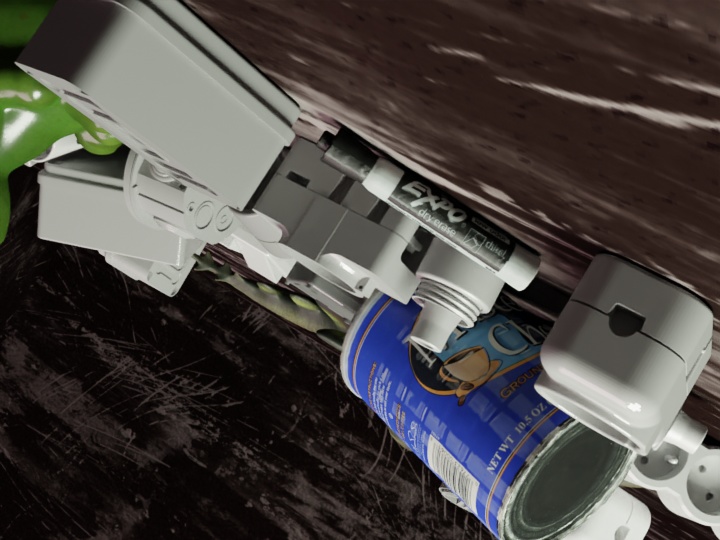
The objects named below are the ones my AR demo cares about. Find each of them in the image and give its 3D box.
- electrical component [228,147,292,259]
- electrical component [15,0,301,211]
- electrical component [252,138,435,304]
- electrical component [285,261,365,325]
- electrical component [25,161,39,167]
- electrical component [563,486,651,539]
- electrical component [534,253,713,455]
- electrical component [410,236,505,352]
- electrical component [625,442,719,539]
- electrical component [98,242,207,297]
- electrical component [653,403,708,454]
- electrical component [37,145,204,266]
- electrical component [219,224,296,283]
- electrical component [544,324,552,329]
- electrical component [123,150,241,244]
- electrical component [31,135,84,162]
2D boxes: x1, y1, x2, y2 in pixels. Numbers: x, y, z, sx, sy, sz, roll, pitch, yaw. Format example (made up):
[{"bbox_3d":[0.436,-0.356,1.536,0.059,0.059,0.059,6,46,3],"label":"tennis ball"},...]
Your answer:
[{"bbox_3d":[-0.048,-0.042,0.645,0.055,0.055,0.047,27,168,40],"label":"electrical component"},{"bbox_3d":[-0.093,-0.086,0.509,0.113,0.057,0.078,38,171,-40],"label":"electrical component"},{"bbox_3d":[-0.007,-0.023,0.579,0.089,0.055,0.050,28,172,30],"label":"electrical component"},{"bbox_3d":[0.000,0.000,0.694,0.062,0.061,0.096,34,173,-13],"label":"electrical component"},{"bbox_3d":[-0.260,-0.134,0.791,0.100,0.048,0.099,30,141,21],"label":"electrical component"},{"bbox_3d":[0.147,0.165,0.759,0.059,0.053,0.095,35,173,-32],"label":"electrical component"},{"bbox_3d":[0.115,0.040,0.469,0.054,0.059,0.095,29,173,24],"label":"electrical component"},{"bbox_3d":[0.047,0.011,0.549,0.043,0.062,0.043,28,171,5],"label":"electrical component"},{"bbox_3d":[0.228,0.143,0.736,0.138,0.052,0.074,32,173,-2],"label":"electrical component"},{"bbox_3d":[-0.180,-0.042,0.990,0.057,0.113,0.078,27,172,17],"label":"electrical component"},{"bbox_3d":[0.164,0.081,0.609,0.062,0.043,0.043,30,173,12],"label":"electrical component"},{"bbox_3d":[-0.160,-0.053,0.774,0.109,0.056,0.108,11,-160,5],"label":"electrical component"},{"bbox_3d":[-0.070,-0.035,0.756,0.062,0.061,0.096,31,173,12],"label":"electrical component"},{"bbox_3d":[0.100,0.052,0.684,0.079,0.044,0.077,33,173,-5],"label":"electrical component"},{"bbox_3d":[-0.104,-0.058,0.672,0.051,0.080,0.080,23,170,27],"label":"electrical component"},{"bbox_3d":[-0.204,-0.122,0.737,0.043,0.077,0.079,-10,105,36],"label":"electrical component"}]
